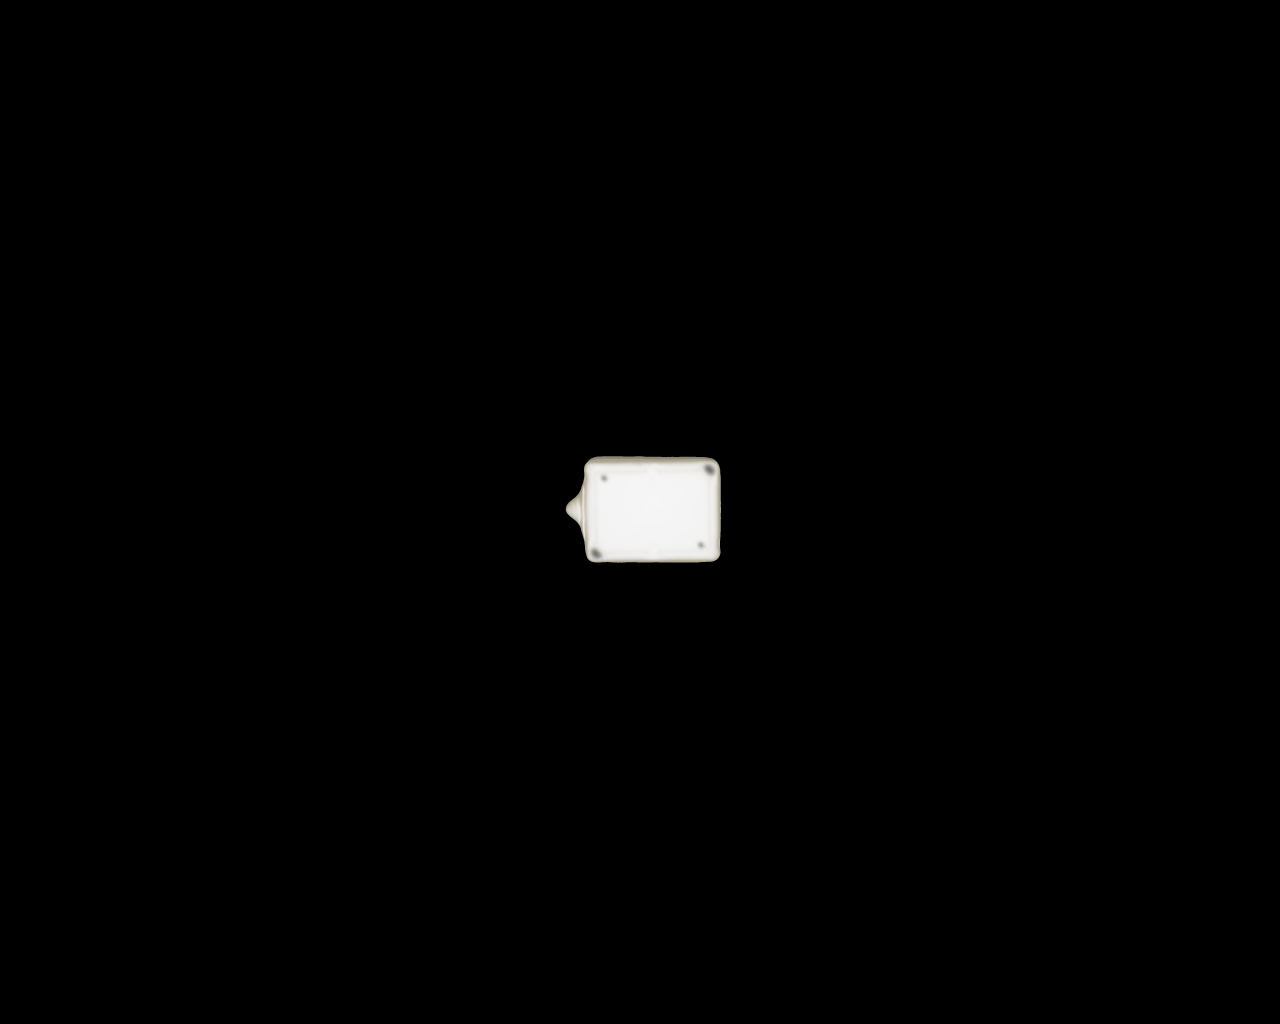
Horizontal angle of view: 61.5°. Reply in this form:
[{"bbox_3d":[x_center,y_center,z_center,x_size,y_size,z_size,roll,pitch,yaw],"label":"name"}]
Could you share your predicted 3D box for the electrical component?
[{"bbox_3d":[0.001,-0.003,0.650,0.096,0.061,0.061,0,5,0],"label":"electrical component"}]
